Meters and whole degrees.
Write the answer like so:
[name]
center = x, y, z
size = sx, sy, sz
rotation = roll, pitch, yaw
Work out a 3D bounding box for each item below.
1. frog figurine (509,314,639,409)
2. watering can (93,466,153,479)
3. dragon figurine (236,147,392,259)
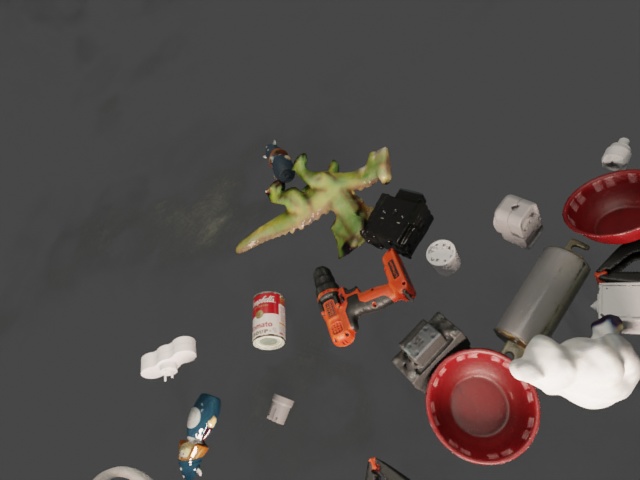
[frog figurine]
center = 0.349, 0.179, 0.704
size = 0.135, 0.160, 0.124
rotation = -36, 69, 52
[watering can]
center = -0.335, 0.546, 0.898
size = 0.349, 0.102, 0.228
rotation = 11, 65, 38
[dragon figurine]
center = 0.004, -0.058, 1.157
size = 0.409, 0.120, 0.246
rotation = -49, 54, 3
